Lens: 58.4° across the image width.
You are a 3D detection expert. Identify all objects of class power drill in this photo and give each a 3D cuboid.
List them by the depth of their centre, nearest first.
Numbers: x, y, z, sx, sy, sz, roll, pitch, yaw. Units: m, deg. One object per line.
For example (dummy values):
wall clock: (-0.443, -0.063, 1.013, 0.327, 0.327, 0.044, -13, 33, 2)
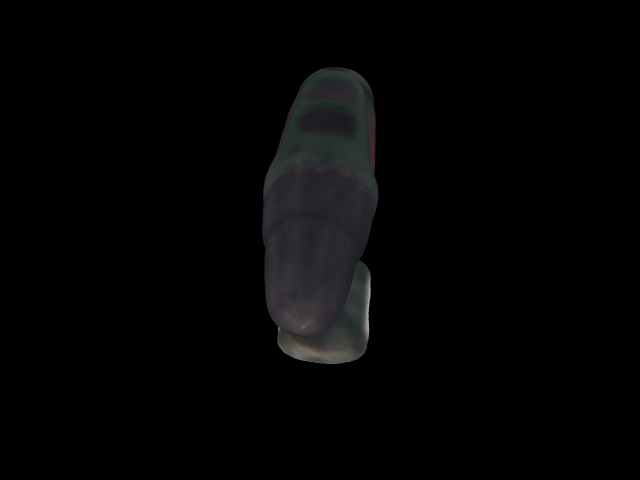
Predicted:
power drill: (0.004, 0.001, 0.400, 0.075, 0.208, 0.229, 3, 54, 3)
